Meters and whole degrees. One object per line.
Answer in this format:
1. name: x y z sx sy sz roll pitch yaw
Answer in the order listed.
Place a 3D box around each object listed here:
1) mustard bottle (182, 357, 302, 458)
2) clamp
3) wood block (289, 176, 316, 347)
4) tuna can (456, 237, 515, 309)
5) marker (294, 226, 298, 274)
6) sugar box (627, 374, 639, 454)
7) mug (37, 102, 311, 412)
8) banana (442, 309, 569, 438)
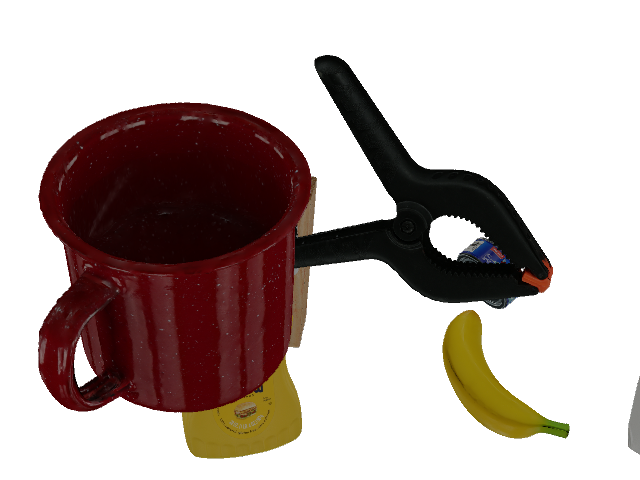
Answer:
1. mustard bottle: -0.069 0.076 0.848 0.096 0.192 0.058 -8 20 -10
2. clamp: 0.061 -0.025 0.724 0.210 0.165 0.036 18 25 11
3. wood block: -0.059 0.023 1.387 0.090 0.206 0.090 6 24 2
4. tuna can: 0.205 0.040 1.287 0.033 0.086 0.086 -37 12 -16
5. marker: -0.032 -0.016 1.055 0.020 0.121 0.020 0 38 0
6. sugar box: 0.294 0.138 0.719 0.048 0.093 0.176 -15 29 -37
7. mug: -0.057 0.016 0.385 0.093 0.081 0.117 22 46 20
8. banana: 0.148 0.122 0.966 0.069 0.037 0.198 6 27 -22
